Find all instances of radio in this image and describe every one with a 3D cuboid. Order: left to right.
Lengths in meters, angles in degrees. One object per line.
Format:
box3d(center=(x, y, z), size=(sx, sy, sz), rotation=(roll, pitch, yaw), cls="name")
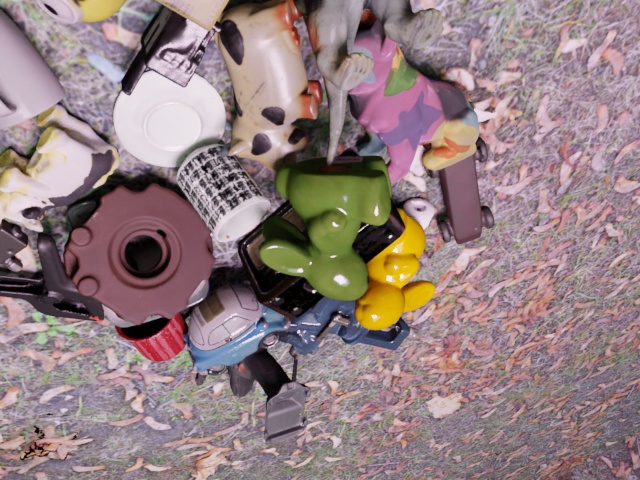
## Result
box3d(center=(-0.002, -0.002, 0.754), size=(0.229, 0.131, 0.073), rotation=(-40, 137, 16), cls="radio")

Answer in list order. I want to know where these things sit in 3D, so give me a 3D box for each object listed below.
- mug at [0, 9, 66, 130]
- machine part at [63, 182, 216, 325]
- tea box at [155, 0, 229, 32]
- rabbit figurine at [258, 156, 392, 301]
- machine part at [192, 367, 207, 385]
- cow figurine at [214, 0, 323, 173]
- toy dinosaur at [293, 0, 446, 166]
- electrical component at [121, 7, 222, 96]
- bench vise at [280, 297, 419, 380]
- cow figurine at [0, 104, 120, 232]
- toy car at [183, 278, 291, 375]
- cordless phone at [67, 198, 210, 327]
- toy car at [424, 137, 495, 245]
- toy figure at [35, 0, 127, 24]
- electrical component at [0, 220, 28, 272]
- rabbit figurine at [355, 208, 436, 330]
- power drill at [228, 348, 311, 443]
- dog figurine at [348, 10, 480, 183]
box3d(center=(-0.308, -0.163, 0.500), size=(0.081, 0.110, 0.107), rotation=(-21, 122, 4), cls="mug")
box3d(center=(-0.218, 0.016, 0.665), size=(0.179, 0.056, 0.179), rotation=(1, 89, -27), cls="machine part")
box3d(center=(-0.078, -0.265, 0.418), size=(0.068, 0.098, 0.169), rotation=(20, 119, -37), cls="tea box")
box3d(center=(0.009, -0.002, 0.623), size=(0.159, 0.121, 0.170), rotation=(-4, 111, -1), cls="rabbit figurine")
box3d(center=(-0.186, 0.165, 0.886), size=(0.039, 0.084, 0.138), rotation=(14, 120, -2), cls="machine part")
box3d(center=(-0.064, -0.162, 0.603), size=(0.127, 0.085, 0.194), rotation=(-3, 127, 16), cls="cow figurine")
box3d(center=(0.039, -0.277, 0.489), size=(0.131, 0.192, 0.404), rotation=(-4, 140, -41), cls="toy dinosaur")
box3d(center=(-0.155, -0.193, 0.552), size=(0.047, 0.075, 0.119), rotation=(23, 116, -36), cls="electrical component")
box3d(center=(0.053, 0.147, 0.922), size=(0.240, 0.129, 0.223), rotation=(19, 114, -21), cls="bench vise")
box3d(center=(-0.313, -0.066, 0.615), size=(0.167, 0.068, 0.098), rotation=(-39, 141, 17), cls="cow figurine")
box3d(center=(-0.134, 0.116, 0.783), size=(0.162, 0.109, 0.102), rotation=(-30, 137, -6), cls="toy car")
box3d(center=(-0.240, 0.015, 0.720), size=(0.147, 0.089, 0.184), rotation=(-18, 117, -5), cls="cordless phone")
box3d(center=(0.217, -0.074, 0.833), size=(0.089, 0.053, 0.201), rotation=(-22, 132, 2), cls="toy car")
box3d(center=(-0.229, -0.269, 0.446), size=(0.089, 0.082, 0.179), rotation=(-20, 133, -1), cls="toy figure")
box3d(center=(-0.402, 0.004, 0.673), size=(0.063, 0.021, 0.093), rotation=(-30, 136, 6), cls="electrical component")
box3d(center=(0.096, 0.056, 0.811), size=(0.122, 0.173, 0.162), rotation=(-5, 152, 36), cls="rabbit figurine")
box3d(center=(-0.093, 0.227, 0.883), size=(0.086, 0.207, 0.231), rotation=(-5, 121, -23), cls="power drill")
box3d(center=(0.100, -0.187, 0.644), size=(0.192, 0.109, 0.219), rotation=(-18, 133, -4), cls="dog figurine")
